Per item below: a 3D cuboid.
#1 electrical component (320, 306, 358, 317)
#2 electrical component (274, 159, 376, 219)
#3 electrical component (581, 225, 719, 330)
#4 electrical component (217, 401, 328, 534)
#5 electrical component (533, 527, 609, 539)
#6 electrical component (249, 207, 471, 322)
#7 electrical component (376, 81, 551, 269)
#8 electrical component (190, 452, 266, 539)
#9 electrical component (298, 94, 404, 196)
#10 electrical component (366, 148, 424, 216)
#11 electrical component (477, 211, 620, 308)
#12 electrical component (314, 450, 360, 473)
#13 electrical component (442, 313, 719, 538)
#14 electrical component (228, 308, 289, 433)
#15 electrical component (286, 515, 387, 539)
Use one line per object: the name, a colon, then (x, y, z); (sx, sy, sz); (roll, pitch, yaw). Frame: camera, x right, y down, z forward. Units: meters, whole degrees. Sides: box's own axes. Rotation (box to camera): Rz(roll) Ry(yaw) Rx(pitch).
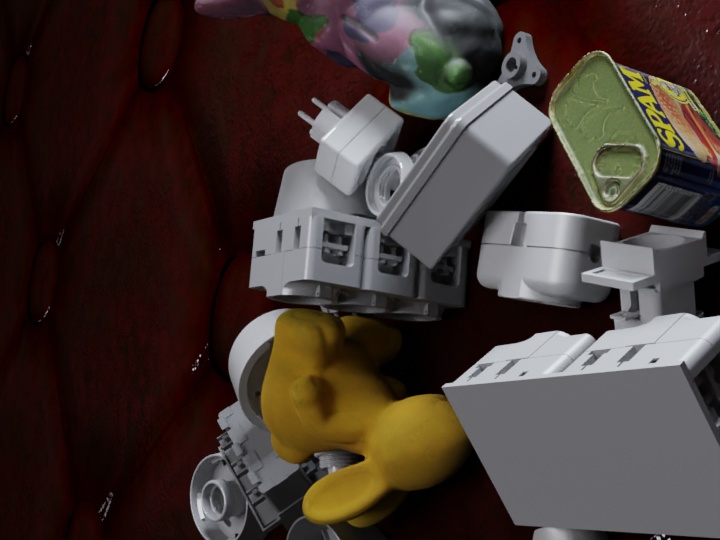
electrical component: (-0.022, 0.015, 0.957); (0.047, 0.066, 0.076); (-12, 101, 55)
electrical component: (-0.026, -0.056, 0.944); (0.099, 0.099, 0.064); (-19, 61, 53)
electrical component: (0.178, 0.010, 0.647); (0.042, 0.081, 0.063); (15, 117, 57)
electrical component: (-0.083, 0.172, 0.990); (0.079, 0.063, 0.121); (-34, 40, -6)
electrical component: (0.147, 0.195, 0.667); (0.079, 0.044, 0.077); (-32, 56, 49)
electrical component: (0.000, 0.000, 0.841); (0.089, 0.150, 0.061); (-9, 74, 55)
electrical component: (0.077, -0.070, 0.780); (0.056, 0.109, 0.108); (39, 124, 6)
electrical component: (-0.122, 0.225, 1.067); (0.099, 0.064, 0.099); (-3, 86, 44)
electrical component: (-0.016, -0.115, 0.892); (0.077, 0.065, 0.047); (38, 153, 10)
electrical component: (0.042, -0.065, 0.880); (0.058, 0.057, 0.078); (-19, 67, 53)
electrical component: (0.127, -0.007, 0.740); (0.095, 0.054, 0.059); (6, 87, 57)
electrical component: (-0.018, 0.158, 0.926); (0.043, 0.043, 0.062); (-26, 62, 51)
electrical component: (0.149, 0.092, 0.630); (0.186, 0.060, 0.105); (-14, 107, 54)
electrical component: (-0.066, 0.086, 0.962); (0.060, 0.108, 0.108); (46, 119, 58)
electrical component: (-0.017, 0.252, 0.881); (0.099, 0.064, 0.099); (-20, 66, 53)
